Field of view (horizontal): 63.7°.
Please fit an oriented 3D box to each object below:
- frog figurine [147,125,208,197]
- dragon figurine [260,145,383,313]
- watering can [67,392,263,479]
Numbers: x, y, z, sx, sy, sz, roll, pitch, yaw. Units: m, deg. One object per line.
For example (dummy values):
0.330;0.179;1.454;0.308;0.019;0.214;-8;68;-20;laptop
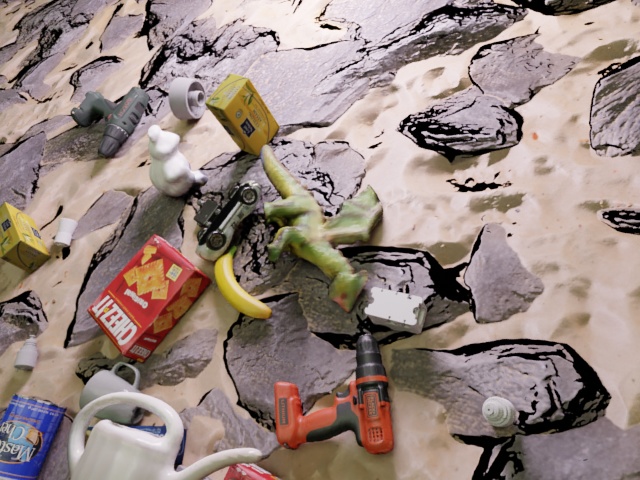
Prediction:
-0.355;-0.179;1.189;0.123;0.156;0.140;-38;55;-1;frog figurine
0.003;-0.052;1.025;0.243;0.119;0.419;-6;59;-1;dragon figurine
-0.269;0.368;0.792;0.348;0.102;0.228;9;69;24;watering can
